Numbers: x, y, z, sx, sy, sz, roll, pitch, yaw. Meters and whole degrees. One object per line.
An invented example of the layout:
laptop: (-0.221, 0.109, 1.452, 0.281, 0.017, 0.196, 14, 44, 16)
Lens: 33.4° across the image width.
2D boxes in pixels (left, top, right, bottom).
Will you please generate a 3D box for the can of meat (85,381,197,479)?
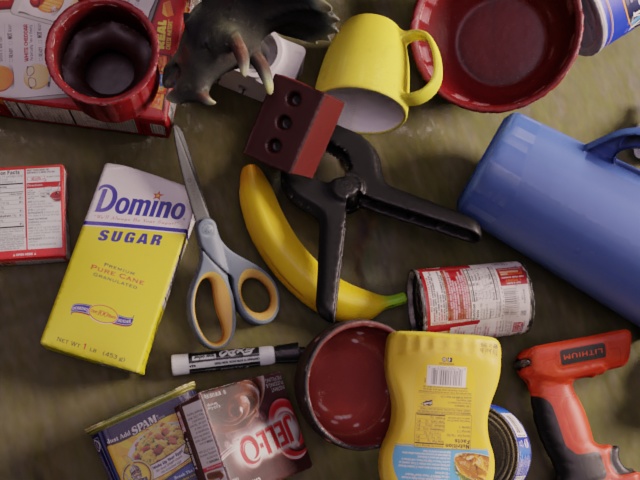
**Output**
can of meat: (-0.139, 0.181, 0.923, 0.102, 0.057, 0.084, -24, 82, -9)

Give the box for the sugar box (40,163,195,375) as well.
sugar box: (-0.176, 0.025, 0.960, 0.093, 0.048, 0.176, 16, 78, -1)

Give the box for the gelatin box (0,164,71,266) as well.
gelatin box: (-0.267, -0.023, 0.972, 0.073, 0.030, 0.089, -4, 77, -4)

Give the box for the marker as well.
marker: (-0.073, 0.107, 0.963, 0.121, 0.020, 0.020, -6, 78, -6)

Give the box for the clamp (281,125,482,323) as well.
clamp: (0.036, -0.041, 0.969, 0.164, 0.036, 0.210, -22, 62, -11)

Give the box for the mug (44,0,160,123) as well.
mug: (-0.184, -0.159, 0.908, 0.093, 0.081, 0.117, -20, 82, -6)

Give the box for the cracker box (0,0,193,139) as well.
cracker box: (-0.232, -0.191, 0.991, 0.213, 0.072, 0.164, 8, 78, -2)

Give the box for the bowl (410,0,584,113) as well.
bowl: (0.169, -0.196, 1.016, 0.162, 0.055, 0.162, -1, 86, 17)

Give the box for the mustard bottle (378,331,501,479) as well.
mustard bottle: (0.098, 0.174, 0.894, 0.096, 0.058, 0.191, 4, 84, -4)

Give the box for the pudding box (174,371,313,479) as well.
pudding box: (-0.063, 0.167, 0.908, 0.039, 0.113, 0.090, -28, 77, 35)

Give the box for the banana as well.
banana: (-0.015, 0.015, 0.982, 0.198, 0.037, 0.069, 42, 59, 4)

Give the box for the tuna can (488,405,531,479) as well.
tuna can: (0.140, 0.186, 0.933, 0.086, 0.033, 0.086, -6, 79, 33)

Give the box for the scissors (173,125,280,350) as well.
scissors: (-0.084, -0.003, 0.962, 0.096, 0.016, 0.202, -1, 89, -25)

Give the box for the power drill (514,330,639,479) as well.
power drill: (0.258, 0.178, 0.953, 0.184, 0.057, 0.187, -8, 78, -6)

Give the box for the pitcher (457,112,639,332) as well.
pitcher: (0.256, -0.023, 0.959, 0.243, 0.145, 0.149, 30, 77, 5)

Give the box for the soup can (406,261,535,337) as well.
soup can: (0.135, 0.056, 0.966, 0.102, 0.068, 0.068, -5, 78, -6)

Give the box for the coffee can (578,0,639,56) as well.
coffee can: (0.293, -0.256, 1.030, 0.140, 0.103, 0.103, -32, 82, -11)

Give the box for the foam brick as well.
foam brick: (-0.022, -0.100, 0.940, 0.053, 0.051, 0.078, 25, 96, 22)
